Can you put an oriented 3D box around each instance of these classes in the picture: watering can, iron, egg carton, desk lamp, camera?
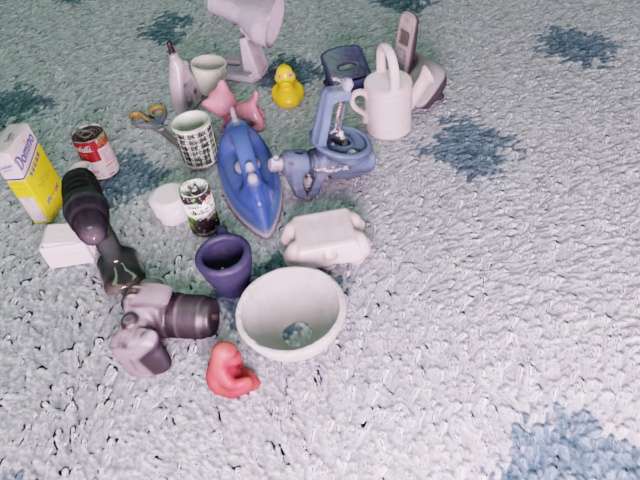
[{"bbox_3d":[0.148,-0.317,1.188,0.173,0.194,0.100,-30,50,-20],"label":"watering can"},{"bbox_3d":[-0.134,-0.134,1.084,0.119,0.142,0.257,-16,47,-8],"label":"iron"},{"bbox_3d":[0.009,0.004,0.987,0.150,0.069,0.107,-11,46,-3],"label":"egg carton"},{"bbox_3d":[-0.181,-0.496,1.383,0.202,0.214,0.118,10,49,16],"label":"desk lamp"},{"bbox_3d":[-0.232,0.124,0.879,0.136,0.101,0.143,1,47,8],"label":"camera"}]

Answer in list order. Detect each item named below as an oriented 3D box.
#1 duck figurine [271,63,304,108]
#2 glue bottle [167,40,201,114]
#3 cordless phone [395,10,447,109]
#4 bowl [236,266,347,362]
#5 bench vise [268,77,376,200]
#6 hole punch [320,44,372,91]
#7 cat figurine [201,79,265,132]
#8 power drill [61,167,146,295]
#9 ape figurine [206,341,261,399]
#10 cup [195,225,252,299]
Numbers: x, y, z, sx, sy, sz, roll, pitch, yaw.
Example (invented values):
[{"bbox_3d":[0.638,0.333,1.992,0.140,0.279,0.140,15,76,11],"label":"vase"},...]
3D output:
[{"bbox_3d":[-0.079,-0.372,1.342,0.077,0.086,0.104,-6,46,1],"label":"duck figurine"},{"bbox_3d":[-0.321,-0.377,1.314,0.037,0.173,0.078,14,50,19],"label":"glue bottle"},{"bbox_3d":[0.213,-0.396,1.261,0.094,0.185,0.147,-31,51,-21],"label":"cordless phone"},{"bbox_3d":[-0.041,0.124,0.875,0.167,0.075,0.167,-3,46,4],"label":"bowl"},{"bbox_3d":[0.009,-0.181,1.058,0.208,0.220,0.121,-33,52,-23],"label":"bench vise"},{"bbox_3d":[0.064,-0.396,1.343,0.109,0.091,0.101,-17,47,-9],"label":"hole punch"},{"bbox_3d":[-0.191,-0.298,1.262,0.128,0.118,0.067,-9,46,-2],"label":"cat figurine"},{"bbox_3d":[-0.362,-0.010,0.947,0.076,0.209,0.229,-25,49,-16],"label":"power drill"},{"bbox_3d":[-0.131,0.180,0.821,0.076,0.092,0.077,-10,46,-2],"label":"ape figurine"},{"bbox_3d":[-0.153,0.042,0.952,0.091,0.095,0.117,-11,46,-3],"label":"cup"}]
